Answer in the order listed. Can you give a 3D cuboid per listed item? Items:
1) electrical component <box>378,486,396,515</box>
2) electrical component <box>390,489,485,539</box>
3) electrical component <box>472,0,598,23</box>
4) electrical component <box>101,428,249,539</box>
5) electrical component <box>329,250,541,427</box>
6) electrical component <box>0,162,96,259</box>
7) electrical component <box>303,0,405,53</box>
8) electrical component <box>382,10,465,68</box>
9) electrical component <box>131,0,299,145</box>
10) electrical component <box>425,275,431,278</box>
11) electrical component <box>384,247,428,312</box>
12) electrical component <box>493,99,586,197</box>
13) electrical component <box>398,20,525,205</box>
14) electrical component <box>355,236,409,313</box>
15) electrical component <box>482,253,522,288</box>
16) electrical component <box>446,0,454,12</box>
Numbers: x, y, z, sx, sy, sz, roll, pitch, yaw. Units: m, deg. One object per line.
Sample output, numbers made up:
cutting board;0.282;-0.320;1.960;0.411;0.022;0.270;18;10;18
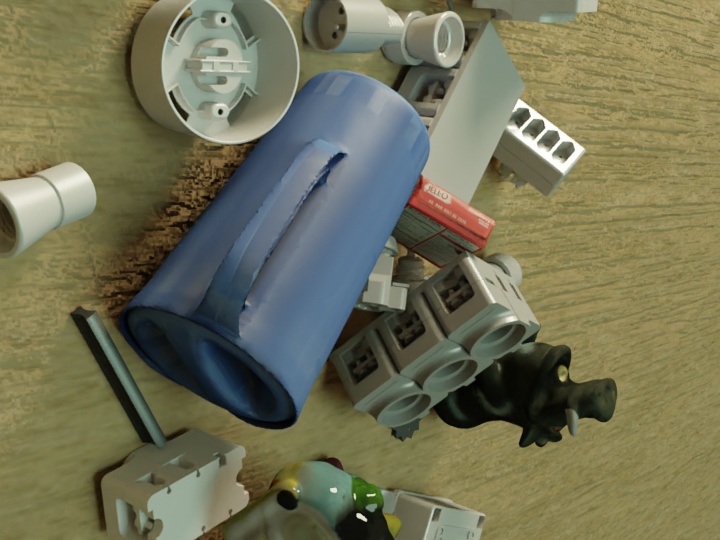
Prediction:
electrical component;0.008;0.231;0.955;0.079;0.044;0.077;33;73;-55
electrical component;0.061;0.272;1.026;0.109;0.056;0.108;25;80;-53
electrical component;0.156;-0.248;0.934;0.150;0.089;0.061;-38;133;-68
electrical component;-0.129;0.152;0.743;0.089;0.056;0.050;-24;118;-47
electrical component;0.064;0.063;0.896;0.150;0.061;0.089;-39;147;18
electrical component;-0.187;-0.038;0.627;0.065;0.044;0.044;-33;125;-49
electrical component;-0.001;-0.188;0.823;0.081;0.043;0.043;-13;110;-50
electrical component;0.051;-0.189;0.880;0.045;0.055;0.045;-19;115;-49
electrical component;-0.096;-0.133;0.697;0.099;0.064;0.099;-19;115;-49
electrical component;0.094;0.032;0.981;0.080;0.080;0.051;-16;107;-50
electrical component;0.043;0.017;0.942;0.040;0.040;0.078;-10;108;-51
electrical component;0.159;-0.107;1.038;0.047;0.083;0.075;-46;171;-35
electrical component;0.072;-0.128;0.919;0.089;0.062;0.150;48;62;-48
electrical component;0.000;0.000;0.859;0.058;0.078;0.057;124;-26;-80
electrical component;0.126;0.010;1.045;0.055;0.045;0.045;-22;117;-48
electrical component;0.071;-0.256;0.897;0.077;0.043;0.079;-51;136;-31
